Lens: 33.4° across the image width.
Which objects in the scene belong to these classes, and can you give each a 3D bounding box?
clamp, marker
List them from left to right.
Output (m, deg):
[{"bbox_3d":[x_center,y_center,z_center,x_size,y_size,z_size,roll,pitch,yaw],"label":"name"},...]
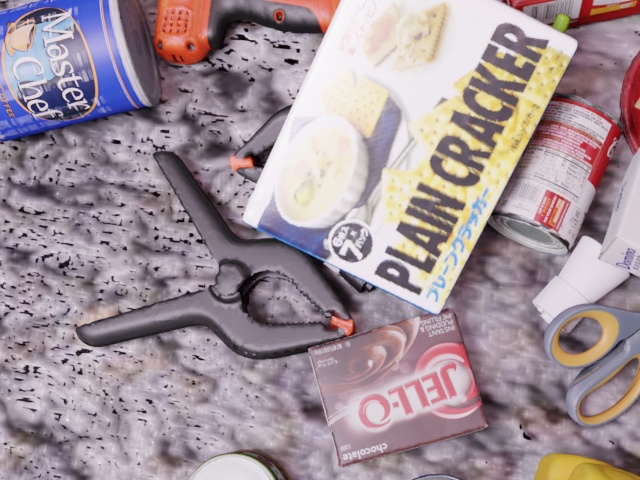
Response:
[{"bbox_3d":[-0.076,0.042,0.818,0.210,0.036,0.164,27,82,13],"label":"clamp"},{"bbox_3d":[-0.005,0.001,0.827,0.121,0.020,0.020,38,84,15],"label":"marker"},{"bbox_3d":[0.019,-0.060,0.823,0.172,0.039,0.120,-14,93,16],"label":"clamp"}]

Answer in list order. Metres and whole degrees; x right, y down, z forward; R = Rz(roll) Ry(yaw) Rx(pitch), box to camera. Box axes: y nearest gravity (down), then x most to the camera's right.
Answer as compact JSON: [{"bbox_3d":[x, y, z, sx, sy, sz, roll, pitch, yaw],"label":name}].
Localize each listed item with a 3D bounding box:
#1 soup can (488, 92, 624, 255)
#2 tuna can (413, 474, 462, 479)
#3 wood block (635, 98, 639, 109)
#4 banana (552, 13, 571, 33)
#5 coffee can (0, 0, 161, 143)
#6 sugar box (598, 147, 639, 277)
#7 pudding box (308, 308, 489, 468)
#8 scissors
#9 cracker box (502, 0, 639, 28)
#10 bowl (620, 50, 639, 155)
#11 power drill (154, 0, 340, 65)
[{"bbox_3d":[0.172,-0.049,0.787,0.068,0.068,0.102,24,81,13],"label":"soup can"},{"bbox_3d":[0.084,0.209,0.755,0.086,0.034,0.086,-1,76,5],"label":"tuna can"},{"bbox_3d":[0.330,-0.085,0.704,0.206,0.090,0.091,31,86,7],"label":"wood block"},{"bbox_3d":[0.097,-0.127,0.828,0.198,0.037,0.069,-6,96,15],"label":"banana"},{"bbox_3d":[-0.209,-0.141,0.849,0.140,0.103,0.103,-13,75,5],"label":"coffee can"},{"bbox_3d":[0.293,0.004,0.747,0.176,0.048,0.093,23,64,7],"label":"sugar box"},{"bbox_3d":[0.057,0.109,0.780,0.113,0.039,0.090,-17,74,4],"label":"pudding box"},{"bbox_3d":[0.238,0.044,0.764,0.096,0.016,0.201,43,85,-15],"label":"scissors"},{"bbox_3d":[0.208,-0.278,0.838,0.164,0.072,0.214,-11,74,5],"label":"cracker box"},{"bbox_3d":[0.308,-0.106,0.788,0.162,0.055,0.162,-2,76,7],"label":"bowl"},{"bbox_3d":[-0.039,-0.230,0.871,0.188,0.057,0.184,4,80,12],"label":"power drill"}]
